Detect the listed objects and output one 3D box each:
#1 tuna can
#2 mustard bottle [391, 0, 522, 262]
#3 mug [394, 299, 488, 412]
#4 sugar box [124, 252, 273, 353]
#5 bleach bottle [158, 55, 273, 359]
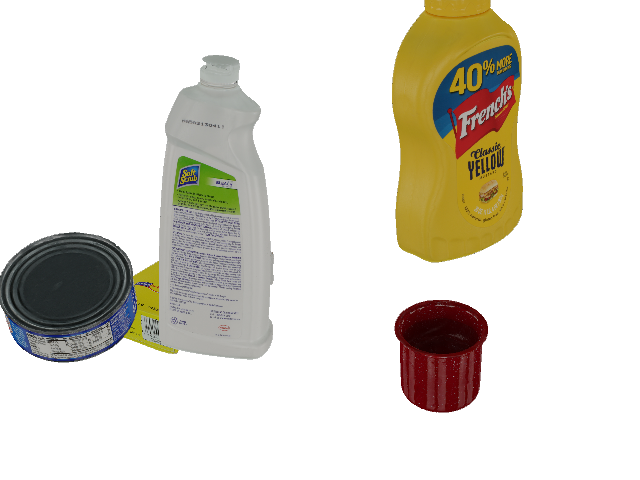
[{"bbox_3d":[-0.163,0.037,0.693,0.086,0.086,0.034,0,-43,0],"label":"tuna can"},{"bbox_3d":[0.089,-0.087,0.686,0.096,0.192,0.058,-23,32,-31],"label":"mustard bottle"},{"bbox_3d":[0.129,0.114,1.092,0.093,0.081,0.117,19,39,30],"label":"mug"},{"bbox_3d":[-0.133,0.049,1.096,0.093,0.048,0.175,16,32,26],"label":"sugar box"},{"bbox_3d":[-0.082,-0.027,0.891,0.102,0.251,0.068,7,24,3],"label":"bleach bottle"}]
